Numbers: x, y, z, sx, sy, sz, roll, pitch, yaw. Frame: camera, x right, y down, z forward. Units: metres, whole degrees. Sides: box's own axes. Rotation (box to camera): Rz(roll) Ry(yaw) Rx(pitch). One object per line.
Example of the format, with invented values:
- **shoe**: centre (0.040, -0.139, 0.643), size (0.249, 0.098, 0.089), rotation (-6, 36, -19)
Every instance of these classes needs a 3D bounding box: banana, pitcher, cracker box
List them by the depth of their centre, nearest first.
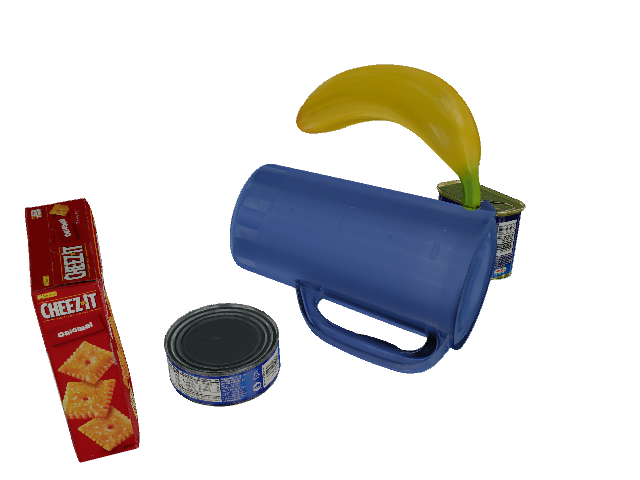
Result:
- **banana**: centre (0.044, -0.082, 0.700), size (0.037, 0.070, 0.198), rotation (18, 9, -37)
- **pitcher**: centre (0.037, 0.016, 1.010), size (0.243, 0.145, 0.149), rotation (16, 21, 18)
- **cracker box**: centre (-0.241, 0.089, 1.085), size (0.072, 0.214, 0.164), rotation (-12, 33, -11)

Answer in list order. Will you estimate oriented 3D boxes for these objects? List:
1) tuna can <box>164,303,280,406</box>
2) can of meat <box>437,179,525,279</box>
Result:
- **tuna can**: centre (-0.073, 0.085, 0.801), size (0.086, 0.034, 0.086), rotation (-2, 32, 1)
- **can of meat**: centre (0.173, -0.011, 1.188), size (0.057, 0.084, 0.102), rotation (-12, 27, -38)
